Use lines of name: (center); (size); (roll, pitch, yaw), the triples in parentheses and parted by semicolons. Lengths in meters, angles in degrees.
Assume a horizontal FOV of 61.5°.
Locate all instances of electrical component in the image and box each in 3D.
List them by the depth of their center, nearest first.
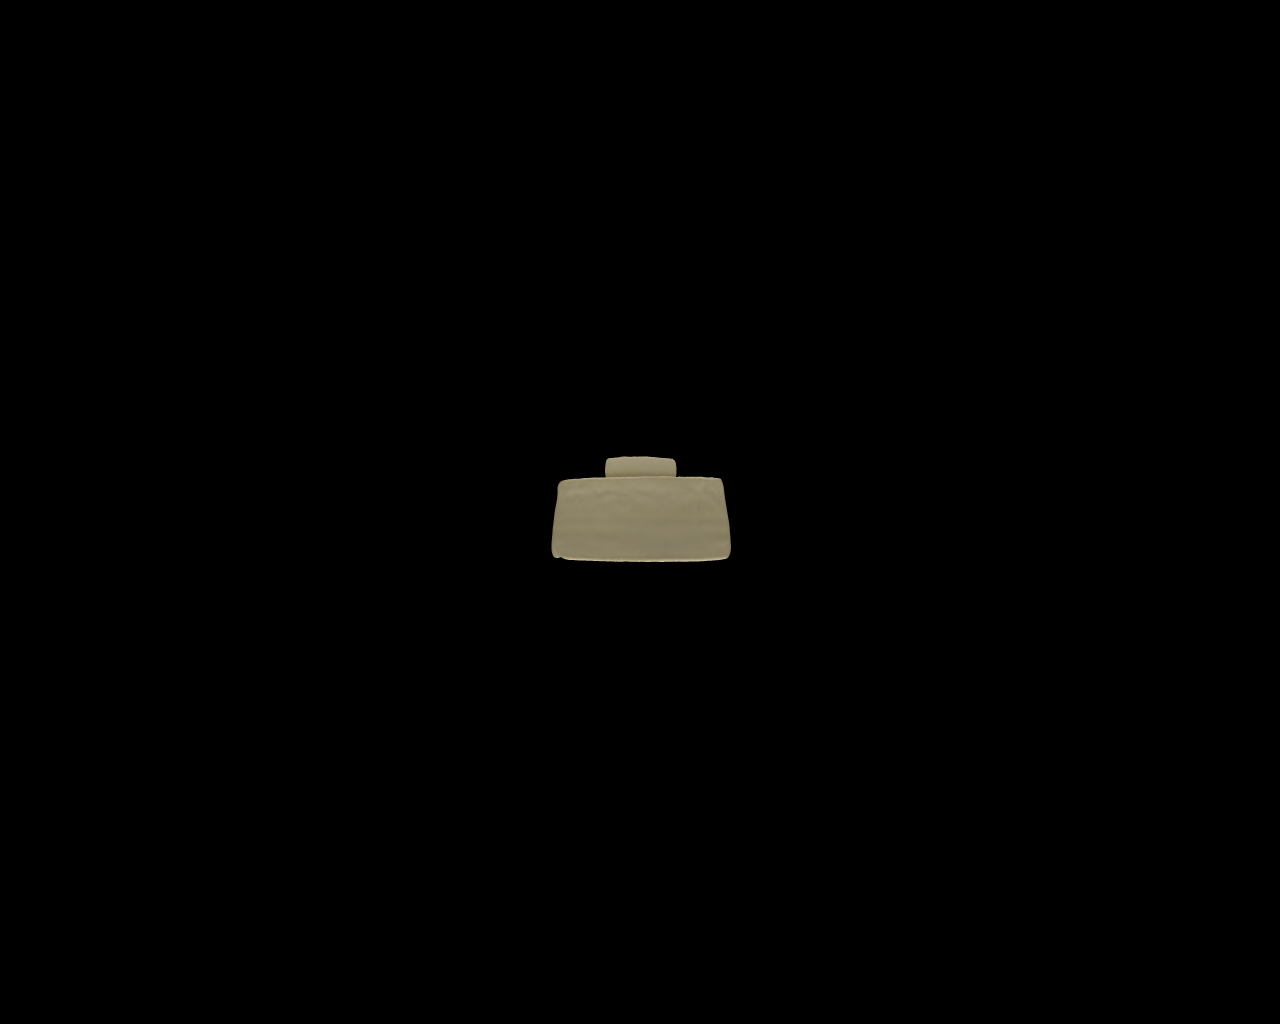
electrical component: (0.001, -0.003, 0.650); (0.108, 0.060, 0.108); (0, 0, 0)
